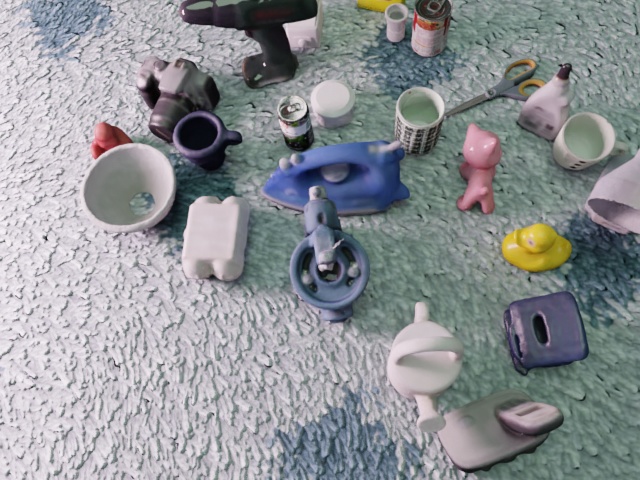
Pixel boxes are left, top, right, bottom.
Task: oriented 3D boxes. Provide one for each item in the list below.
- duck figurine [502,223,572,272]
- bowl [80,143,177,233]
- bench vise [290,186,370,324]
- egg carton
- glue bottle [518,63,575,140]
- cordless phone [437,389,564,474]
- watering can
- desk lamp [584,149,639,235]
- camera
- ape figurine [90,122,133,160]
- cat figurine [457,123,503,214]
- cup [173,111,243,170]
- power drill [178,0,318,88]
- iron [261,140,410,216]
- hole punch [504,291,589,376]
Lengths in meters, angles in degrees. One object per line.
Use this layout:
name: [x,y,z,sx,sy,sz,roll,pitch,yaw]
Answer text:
duck figurine: [0.349,0.004,0.906,0.104,0.086,0.077,7,70,7]
bowl: [-0.322,-0.079,0.999,0.167,0.075,0.167,-1,69,4]
bench vise: [-0.003,0.008,0.862,0.121,0.220,0.207,-26,69,-5]
egg carton: [-0.173,-0.004,0.961,0.107,0.069,0.150,1,69,5]
glue bottle: [0.384,-0.234,0.947,0.078,0.173,0.037,33,75,16]
cordless phone: [0.240,0.254,0.767,0.147,0.185,0.094,-24,69,-4]
watering can: [0.150,0.173,0.800,0.101,0.194,0.172,-23,69,-4]
desk lamp: [0.480,-0.086,0.861,0.117,0.214,0.203,28,74,15]
camera: [-0.277,-0.259,1.049,0.143,0.101,0.137,17,71,11]
ape figurine: [-0.378,-0.178,1.031,0.077,0.092,0.076,2,69,6]
cat figurine: [0.267,-0.123,0.944,0.067,0.118,0.128,3,70,6]
cup: [-0.188,-0.166,1.010,0.117,0.095,0.091,1,69,5]
power drill: [-0.113,-0.367,1.019,0.229,0.208,0.075,-17,69,-2]
iron: [0.018,-0.116,0.949,0.258,0.141,0.118,-6,69,3]
hole punch: [0.333,0.139,0.854,0.101,0.091,0.108,-7,69,2]
